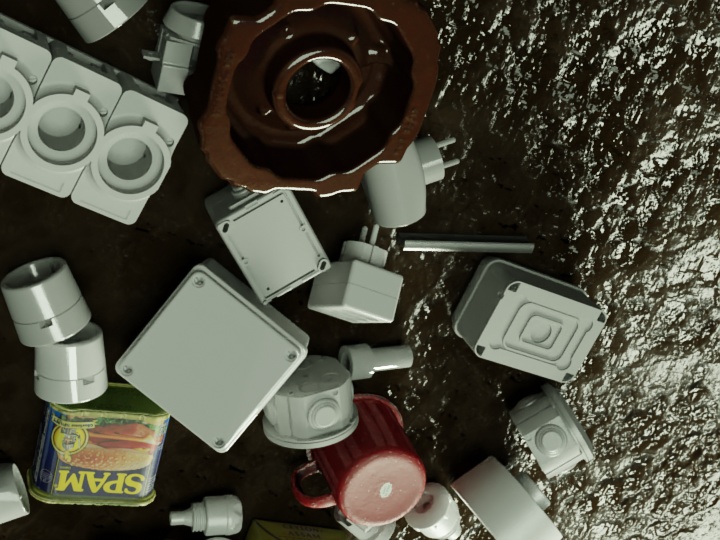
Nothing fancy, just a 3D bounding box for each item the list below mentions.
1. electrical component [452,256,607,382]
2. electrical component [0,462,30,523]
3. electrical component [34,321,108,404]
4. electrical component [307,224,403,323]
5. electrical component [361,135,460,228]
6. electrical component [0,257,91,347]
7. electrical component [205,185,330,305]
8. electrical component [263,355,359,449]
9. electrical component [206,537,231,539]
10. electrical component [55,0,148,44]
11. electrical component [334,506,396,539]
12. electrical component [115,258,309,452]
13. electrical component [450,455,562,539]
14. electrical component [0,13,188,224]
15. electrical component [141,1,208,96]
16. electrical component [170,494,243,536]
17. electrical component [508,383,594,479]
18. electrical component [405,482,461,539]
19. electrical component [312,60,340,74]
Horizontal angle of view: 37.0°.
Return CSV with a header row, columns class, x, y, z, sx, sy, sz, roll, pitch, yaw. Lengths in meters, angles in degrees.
class,x,y,z,sx,sy,sz,roll,pitch,yaw
electrical component,0.146,0.042,0.941,0.113,0.057,0.078,18,108,-26
electrical component,-0.312,0.171,0.849,0.077,0.043,0.079,-18,120,-11
electrical component,-0.222,0.069,0.824,0.055,0.055,0.047,-4,112,-18
electrical component,0.000,0.000,0.868,0.047,0.066,0.076,19,78,-26
electrical component,0.041,-0.083,0.849,0.079,0.043,0.077,-20,120,-10
electrical component,-0.234,0.022,0.797,0.055,0.055,0.047,-20,117,-10
electrical component,-0.075,-0.035,0.821,0.062,0.061,0.096,-30,121,-4
electrical component,-0.043,0.110,0.894,0.080,0.080,0.051,-11,113,-15
electrical component,-0.171,0.270,0.944,0.138,0.052,0.073,-1,155,-13
electrical component,-0.176,-0.186,0.714,0.055,0.055,0.047,-37,118,1
electrical component,0.004,0.229,0.994,0.040,0.040,0.046,-45,115,6
electrical component,-0.113,0.065,0.839,0.109,0.056,0.108,39,99,-4
electrical component,0.142,0.222,1.003,0.060,0.108,0.108,-40,122,-4
electrical component,-0.207,-0.103,0.739,0.150,0.061,0.089,23,105,-28
electrical component,-0.118,-0.155,0.755,0.066,0.048,0.055,6,121,-22
electrical component,-0.135,0.215,0.939,0.061,0.035,0.035,0,115,-17
electrical component,0.176,0.149,0.993,0.051,0.080,0.080,-31,122,3
electrical component,0.075,0.234,1.019,0.048,0.048,0.062,-39,128,2
electrical component,-0.018,-0.178,0.781,0.043,0.043,0.062,33,100,-30
